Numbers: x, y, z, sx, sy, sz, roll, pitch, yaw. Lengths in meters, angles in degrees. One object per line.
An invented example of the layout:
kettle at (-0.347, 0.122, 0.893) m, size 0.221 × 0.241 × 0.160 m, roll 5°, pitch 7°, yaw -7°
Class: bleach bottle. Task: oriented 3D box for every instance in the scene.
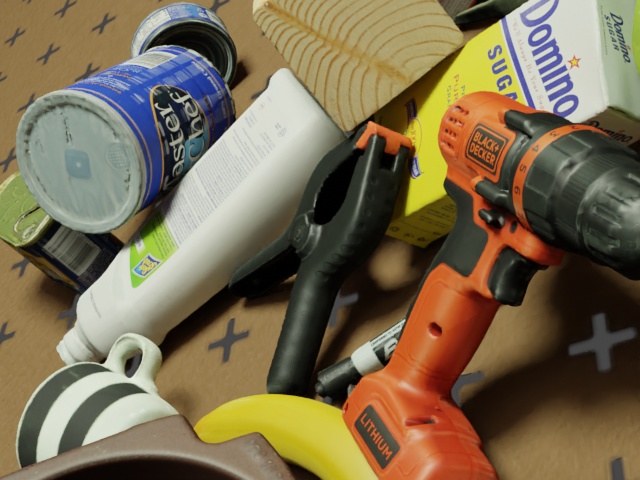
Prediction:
bleach bottle at (-0.087, -0.003, 0.746) m, size 0.251 × 0.068 × 0.103 m, roll -42°, pitch 33°, yaw 7°

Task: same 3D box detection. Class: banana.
banana at (-0.005, 0.121, 0.573) m, size 0.069 × 0.037 × 0.198 m, roll -51°, pitch 38°, yaw -9°

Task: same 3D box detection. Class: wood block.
wood block at (0.016, -0.146, 0.702) m, size 0.090 × 0.091 × 0.206 m, roll -38°, pitch 14°, yaw 7°

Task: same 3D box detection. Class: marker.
marker at (0.048, 0.054, 0.602) m, size 0.121 × 0.020 × 0.020 m, roll -35°, pitch 38°, yaw 12°

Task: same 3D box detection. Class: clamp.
clamp at (-0.004, 0.001, 0.651) m, size 0.171 × 0.039 × 0.120 m, roll -61°, pitch 37°, yaw 13°

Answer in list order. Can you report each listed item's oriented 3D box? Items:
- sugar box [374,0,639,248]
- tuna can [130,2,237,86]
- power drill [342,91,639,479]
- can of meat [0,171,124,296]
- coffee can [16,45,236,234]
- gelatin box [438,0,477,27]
sugar box at (0.100, -0.070, 0.598) m, size 0.177 × 0.048 × 0.093 m, roll -33°, pitch 50°, yaw 48°
tuna can at (-0.113, -0.152, 0.890) m, size 0.086 × 0.086 × 0.034 m, roll -37°, pitch 39°, yaw 8°
power drill at (0.082, 0.034, 0.483) m, size 0.188 × 0.057 × 0.184 m, roll -68°, pitch 21°, yaw 13°
can of meat at (-0.205, -0.002, 0.833) m, size 0.102 × 0.083 × 0.057 m, roll 19°, pitch 68°, yaw 49°
coffee can at (-0.138, -0.077, 0.782) m, size 0.103 × 0.103 × 0.140 m, roll -18°, pitch 14°, yaw 30°
gelatin box at (0.110, -0.198, 0.741) m, size 0.073 × 0.030 × 0.089 m, roll -63°, pitch 2°, yaw -24°
